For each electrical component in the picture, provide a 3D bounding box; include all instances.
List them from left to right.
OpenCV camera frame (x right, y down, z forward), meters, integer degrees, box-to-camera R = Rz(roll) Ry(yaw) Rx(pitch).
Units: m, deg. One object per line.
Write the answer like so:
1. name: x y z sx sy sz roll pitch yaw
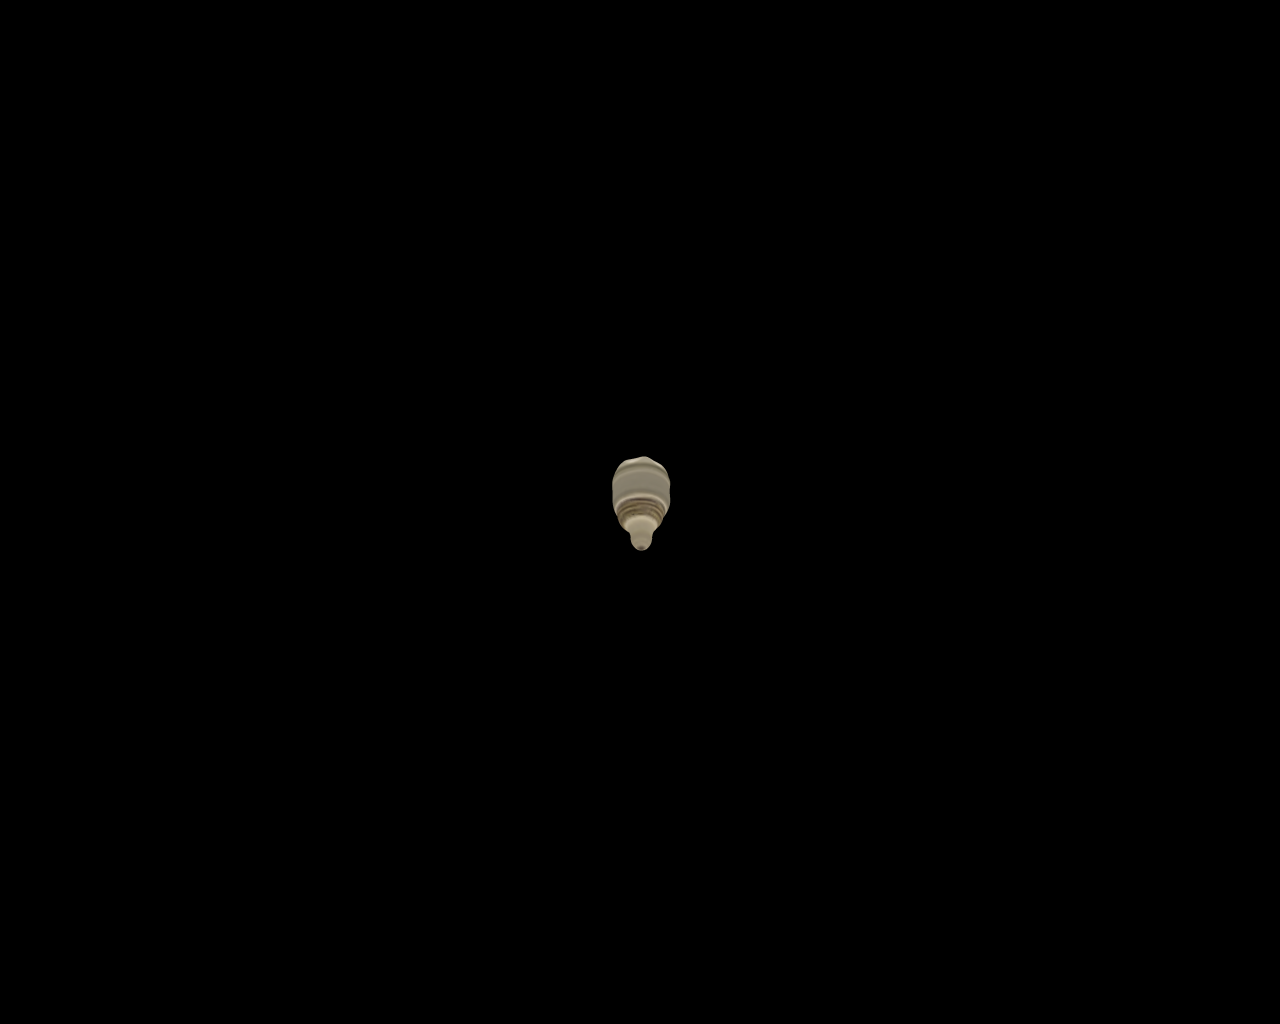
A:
1. electrical component: 0.001 -0.003 0.650 0.035 0.061 0.035 0 -37 0
